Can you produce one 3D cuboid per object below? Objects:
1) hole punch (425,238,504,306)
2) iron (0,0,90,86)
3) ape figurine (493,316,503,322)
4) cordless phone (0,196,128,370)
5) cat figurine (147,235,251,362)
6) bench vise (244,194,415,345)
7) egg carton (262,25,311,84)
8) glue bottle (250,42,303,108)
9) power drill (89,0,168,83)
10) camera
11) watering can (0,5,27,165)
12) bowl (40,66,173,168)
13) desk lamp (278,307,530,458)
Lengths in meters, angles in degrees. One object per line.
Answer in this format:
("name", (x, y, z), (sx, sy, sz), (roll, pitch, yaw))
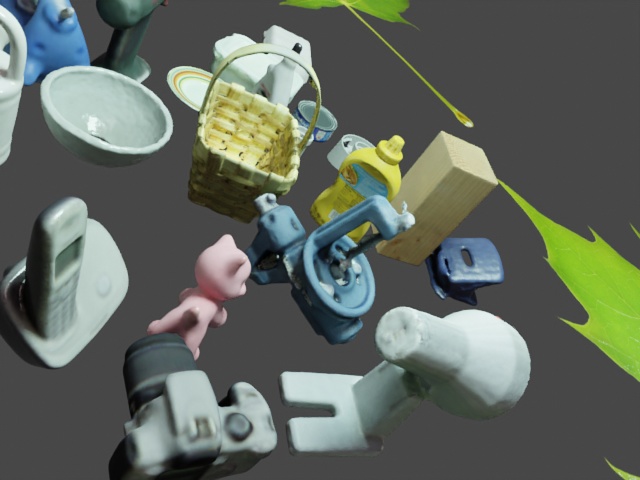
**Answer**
("hole punch", (0.244, 0.045, 0.973), (0.101, 0.091, 0.108), (19, 40, -23))
("iron", (-0.399, -0.329, 0.802), (0.119, 0.141, 0.258), (-9, 56, -44))
("ape figurine", (0.236, 0.146, 0.858), (0.078, 0.092, 0.076), (42, 37, 6))
("cordless phone", (-0.227, 0.018, 0.535), (0.094, 0.185, 0.147), (32, 37, -7))
("cat figurine", (-0.122, 0.056, 0.638), (0.067, 0.117, 0.128), (34, 37, -4))
("bench vise", (0.003, 0.009, 0.706), (0.207, 0.219, 0.121), (34, 37, -5))
("egg carton", (-0.072, -0.377, 1.184), (0.107, 0.069, 0.150), (19, 40, -23))
("glue bottle", (-0.074, -0.261, 0.970), (0.037, 0.173, 0.078), (-10, 57, -45))
("power drill", (-0.271, -0.341, 0.865), (0.076, 0.208, 0.229), (29, 37, -10))
("camera", (-0.124, 0.154, 0.545), (0.144, 0.100, 0.136), (3, 48, -37))
("watering can", (-0.377, -0.180, 0.617), (0.101, 0.194, 0.172), (0, 50, -40))
("bowl", (-0.287, -0.151, 0.760), (0.168, 0.074, 0.167), (22, 39, -19))
("desk lamp", (0.093, 0.154, 0.630), (0.204, 0.213, 0.117), (11, 44, -31))
